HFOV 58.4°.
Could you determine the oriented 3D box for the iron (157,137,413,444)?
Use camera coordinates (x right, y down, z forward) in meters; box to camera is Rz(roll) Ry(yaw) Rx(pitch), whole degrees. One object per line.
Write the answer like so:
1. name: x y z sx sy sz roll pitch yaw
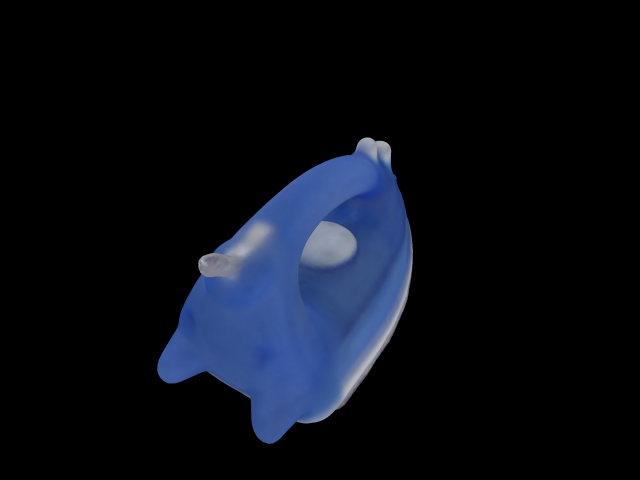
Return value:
1. iron: 0.004 0.001 0.400 0.118 0.141 0.259 22 45 24
